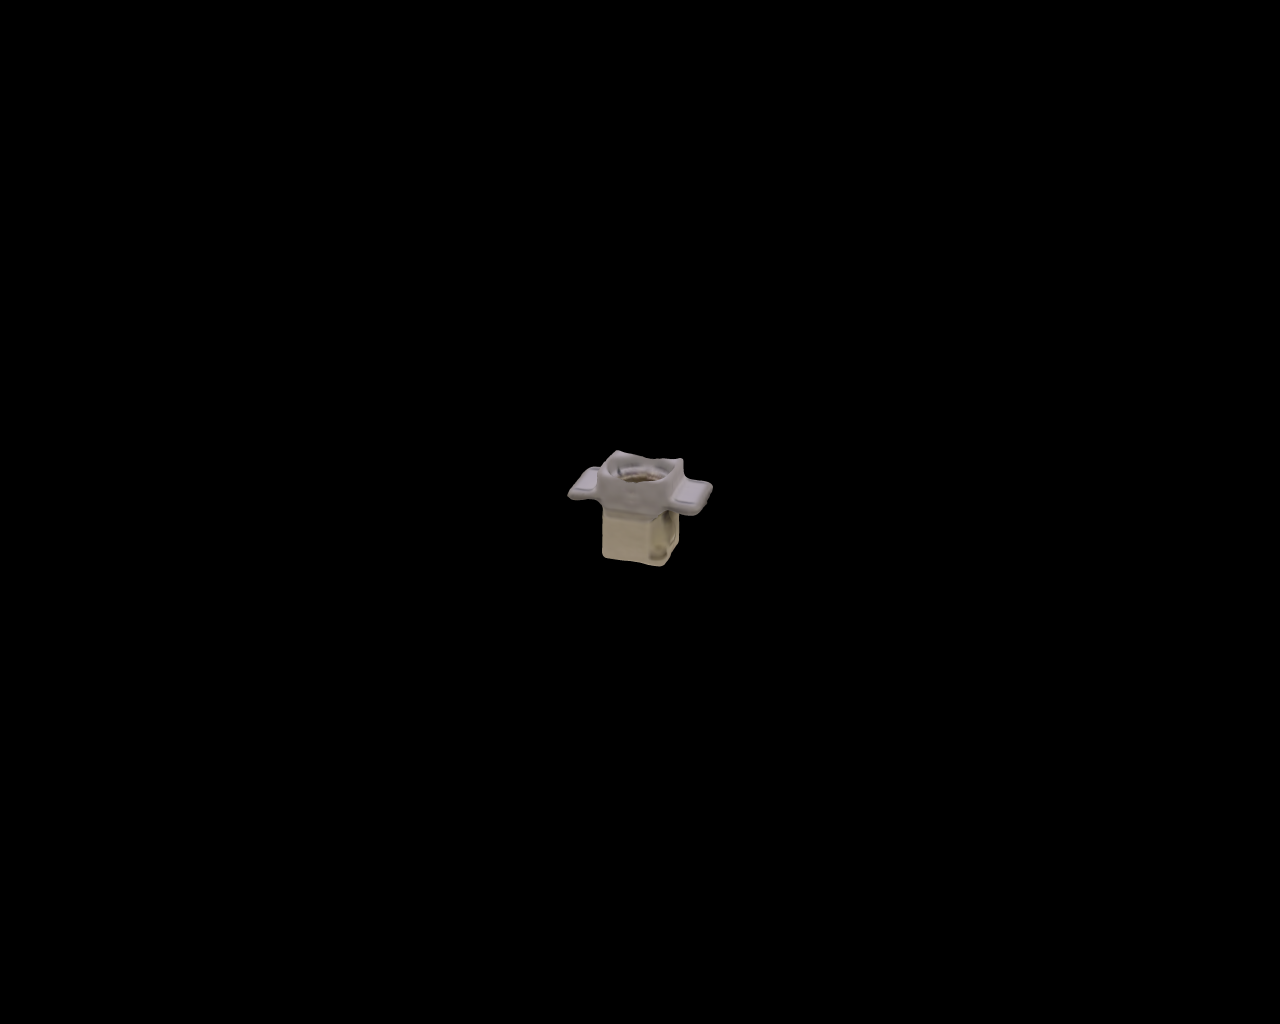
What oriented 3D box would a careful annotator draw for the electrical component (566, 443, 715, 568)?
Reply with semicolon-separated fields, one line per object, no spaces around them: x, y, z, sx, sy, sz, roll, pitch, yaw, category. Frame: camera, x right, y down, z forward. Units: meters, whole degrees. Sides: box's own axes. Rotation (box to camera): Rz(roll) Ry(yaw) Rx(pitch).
0.001;-0.003;0.650;0.081;0.063;0.042;8;28;16;electrical component
